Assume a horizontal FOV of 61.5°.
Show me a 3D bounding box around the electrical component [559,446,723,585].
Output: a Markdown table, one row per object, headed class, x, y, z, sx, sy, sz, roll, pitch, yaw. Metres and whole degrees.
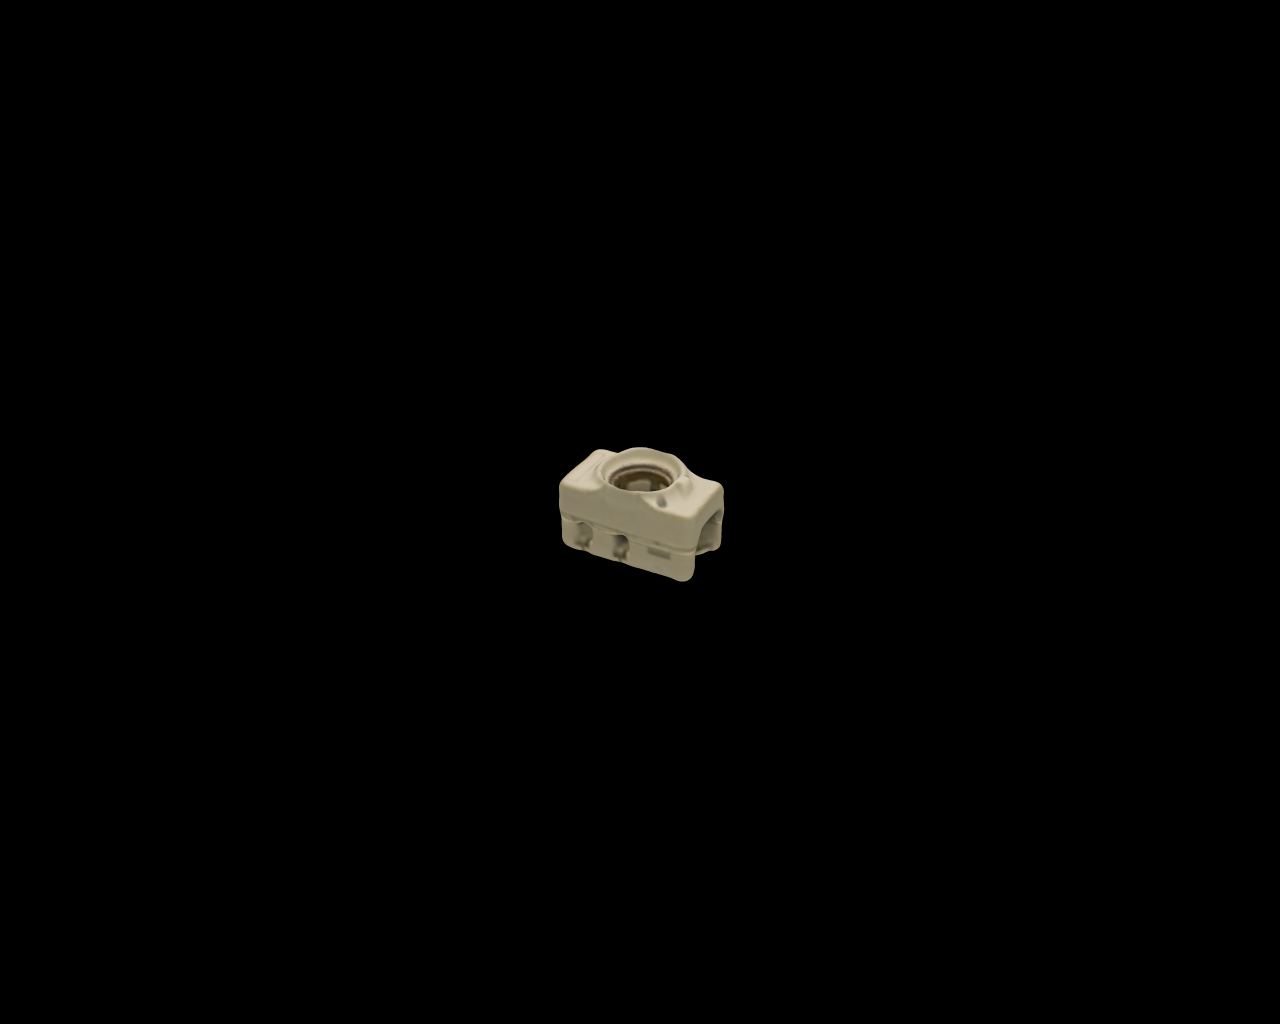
| class | x | y | z | sx | sy | sz | roll | pitch | yaw |
| --- | --- | --- | --- | --- | --- | --- | --- | --- | --- |
| electrical component | 0.001 | -0.003 | 0.650 | 0.089 | 0.055 | 0.050 | 17 | 36 | 24 |
